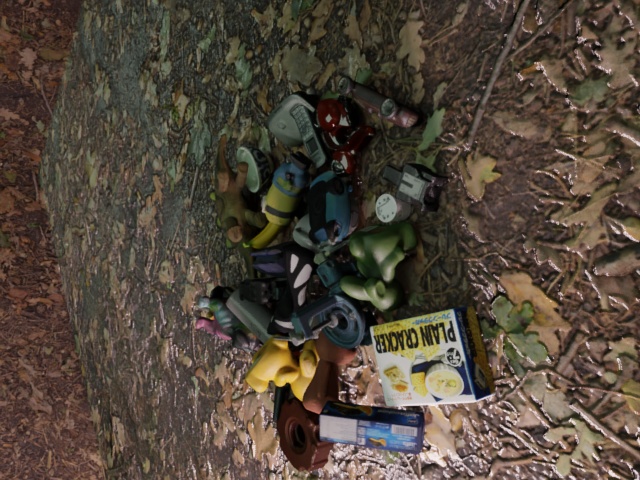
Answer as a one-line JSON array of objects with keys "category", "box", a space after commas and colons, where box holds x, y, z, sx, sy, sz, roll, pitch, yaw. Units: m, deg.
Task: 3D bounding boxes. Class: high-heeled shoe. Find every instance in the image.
[{"category": "high-heeled shoe", "box": [-0.083, 0.119, 1.214, 0.248, 0.145, 0.086, -47, 31, 20]}]

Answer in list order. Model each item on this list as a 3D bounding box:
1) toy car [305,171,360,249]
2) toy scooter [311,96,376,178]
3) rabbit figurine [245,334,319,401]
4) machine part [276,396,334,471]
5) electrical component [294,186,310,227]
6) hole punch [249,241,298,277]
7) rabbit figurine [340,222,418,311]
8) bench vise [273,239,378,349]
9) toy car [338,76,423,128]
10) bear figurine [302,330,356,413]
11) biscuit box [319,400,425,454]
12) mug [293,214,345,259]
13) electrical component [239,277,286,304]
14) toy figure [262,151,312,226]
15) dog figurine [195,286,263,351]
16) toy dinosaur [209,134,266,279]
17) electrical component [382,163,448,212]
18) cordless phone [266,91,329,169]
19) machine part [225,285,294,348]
[{"category": "toy car", "box": [0.036, -0.061, 1.147, 0.109, 0.103, 0.161, -26, 63, 53]}, {"category": "toy scooter", "box": [0.057, -0.234, 1.138, 0.135, 0.075, 0.184, -31, 72, 47]}, {"category": "rabbit figurine", "box": [-0.067, 0.306, 1.282, 0.173, 0.122, 0.162, 42, 99, -4]}, {"category": "machine part", "box": [-0.041, 0.469, 1.305, 0.179, 0.056, 0.179, 4, 96, 51]}, {"category": "electrical component", "box": [-0.033, -0.067, 1.275, 0.078, 0.045, 0.102, 47, 126, 36]}, {"category": "hole punch", "box": [-0.096, 0.053, 1.311, 0.142, 0.116, 0.092, -4, 97, 50]}, {"category": "rabbit figurine", "box": [0.122, 0.063, 1.037, 0.121, 0.159, 0.170, -5, 103, 40]}, {"category": "bench vise", "box": [0.020, 0.134, 1.089, 0.129, 0.240, 0.223, -20, 93, 45]}, {"category": "toy car", "box": [0.113, -0.269, 1.056, 0.202, 0.089, 0.053, 39, 118, 40]}, {"category": "bear figurine", "box": [0.037, 0.287, 1.179, 0.120, 0.132, 0.196, 108, -179, -73]}, {"category": "biscuit box", "box": [0.102, 0.364, 1.051, 0.203, 0.063, 0.059, 2, 99, 16]}, {"category": "mug", "box": [-0.002, -0.004, 1.203, 0.107, 0.109, 0.080, 35, 105, 30]}, {"category": "electrical component", "box": [-0.121, 0.124, 1.337, 0.134, 0.115, 0.058, 0, 93, 52]}, {"category": "toy figure", "box": [-0.075, -0.113, 1.234, 0.089, 0.082, 0.180, 53, 127, 29]}, {"category": "dog figurine", "box": [-0.223, 0.225, 1.484, 0.219, 0.191, 0.108, 23, 110, 11]}, {"category": "toy dinosaur", "box": [-0.216, -0.047, 1.428, 0.199, 0.105, 0.471, 176, 83, -70]}, {"category": "electrical component", "box": [0.176, -0.106, 1.021, 0.119, 0.048, 0.074, 32, 116, 45]}, {"category": "cordless phone", "box": [-0.041, -0.236, 1.251, 0.146, 0.089, 0.184, -31, 73, 46]}, {"category": "machine part", "box": [-0.161, 0.199, 1.387, 0.243, 0.079, 0.079, 41, 123, 24]}]
